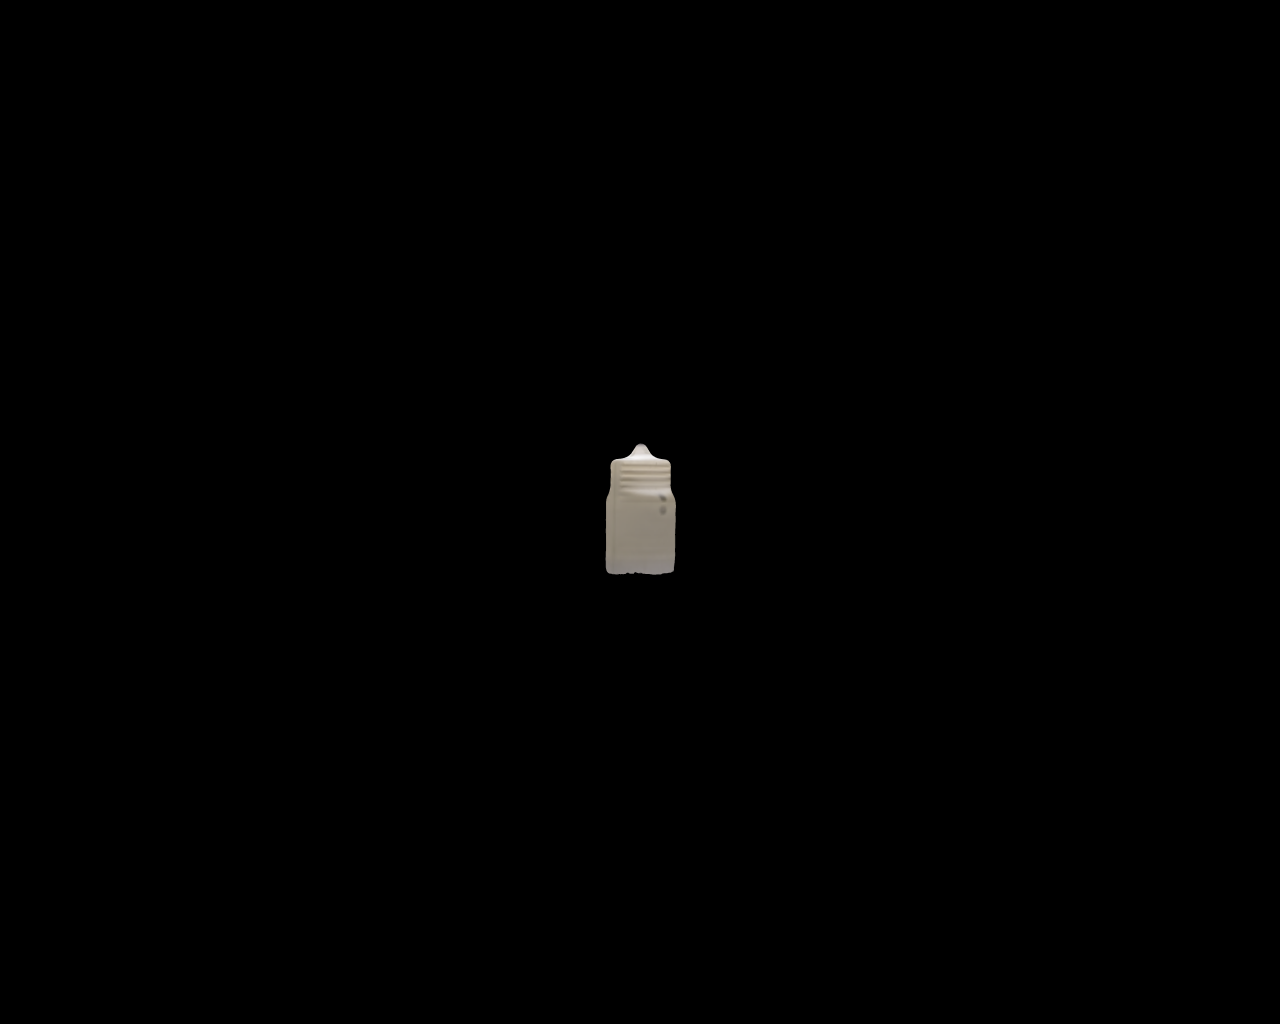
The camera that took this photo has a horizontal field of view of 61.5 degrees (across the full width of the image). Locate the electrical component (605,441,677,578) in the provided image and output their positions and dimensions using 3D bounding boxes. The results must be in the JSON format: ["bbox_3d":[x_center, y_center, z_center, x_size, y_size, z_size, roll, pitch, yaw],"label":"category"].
[{"bbox_3d":[0.001,-0.003,0.650,0.043,0.081,0.043,0,2,0],"label":"electrical component"}]
